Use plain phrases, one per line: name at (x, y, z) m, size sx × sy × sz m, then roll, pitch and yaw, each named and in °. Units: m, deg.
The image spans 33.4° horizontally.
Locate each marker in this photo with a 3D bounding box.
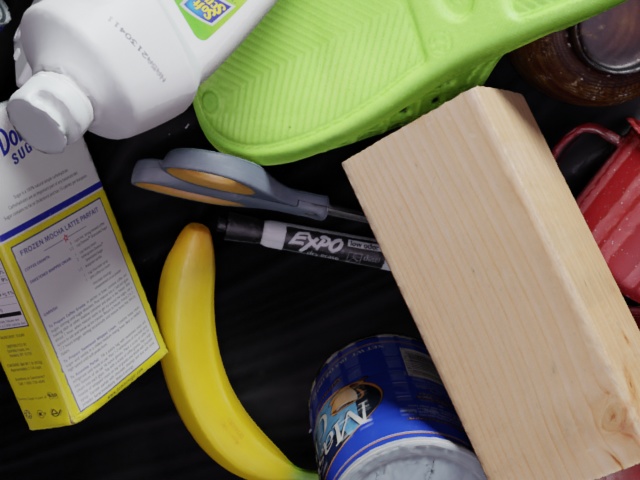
marker at (-0.004, 0.001, 0.663) m, size 0.121 × 0.020 × 0.020 m, roll 11°, pitch 109°, yaw -8°

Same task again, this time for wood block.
wood block at (0.107, 0.028, 0.589) m, size 0.091 × 0.090 × 0.206 m, roll -29°, pitch 81°, yaw 26°

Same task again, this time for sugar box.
sugar box at (-0.156, 0.009, 0.606) m, size 0.048 × 0.093 × 0.176 m, roll -13°, pitch 105°, yaw 32°

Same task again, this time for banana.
banana at (-0.065, 0.085, 0.680) m, size 0.069 × 0.037 × 0.198 m, roll -24°, pitch 110°, yaw -1°

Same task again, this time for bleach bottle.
bleach bottle at (-0.066, -0.137, 0.498) m, size 0.102 × 0.250 × 0.068 m, roll 45°, pitch 143°, yaw -17°

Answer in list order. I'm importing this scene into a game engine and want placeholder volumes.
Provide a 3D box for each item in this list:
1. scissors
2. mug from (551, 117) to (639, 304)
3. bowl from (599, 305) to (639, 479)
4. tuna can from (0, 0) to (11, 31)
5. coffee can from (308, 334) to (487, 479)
scissors at (-0.010, -0.025, 0.622) m, size 0.201 × 0.096 × 0.016 m, roll 9°, pitch 80°, yaw -5°
mug at (0.187, -0.021, 0.637) m, size 0.117 × 0.093 × 0.082 m, roll 36°, pitch 109°, yaw 4°
bowl at (0.176, 0.107, 0.692) m, size 0.162 × 0.055 × 0.162 m, roll -3°, pitch 110°, yaw -8°
tuna can at (-0.209, -0.132, 0.564) m, size 0.086 × 0.086 × 0.034 m, roll 40°, pitch 103°, yaw -16°
coffee can at (0.048, 0.132, 0.649) m, size 0.102 × 0.140 × 0.103 m, roll -1°, pitch 110°, yaw -4°
